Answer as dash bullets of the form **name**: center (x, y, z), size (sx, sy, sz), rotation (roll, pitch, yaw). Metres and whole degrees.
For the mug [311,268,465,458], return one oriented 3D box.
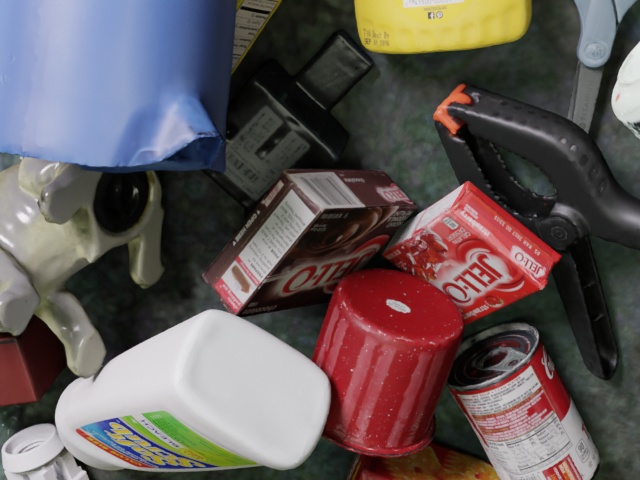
- **mug**: center (0.037, 0.065, 0.660), size (0.093, 0.117, 0.082), rotation (11, 119, -11)

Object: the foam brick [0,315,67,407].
- **foam brick**: center (-0.228, 0.083, 0.752), size (0.078, 0.053, 0.051), rotation (-9, 112, 16)

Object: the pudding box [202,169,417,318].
- **pudding box**: center (-0.004, 0.001, 0.641), size (0.039, 0.113, 0.090), rotation (50, 117, 23)

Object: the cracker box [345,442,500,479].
- **cracker box**: center (0.104, 0.240, 0.749), size (0.213, 0.072, 0.164), rotation (21, 116, 0)

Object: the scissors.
- **scissors**: center (0.142, -0.124, 0.610), size (0.096, 0.016, 0.202), rotation (24, 116, 1)

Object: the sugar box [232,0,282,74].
- **sugar box**: center (-0.073, -0.145, 0.608), size (0.093, 0.048, 0.176), rotation (49, 120, 20)

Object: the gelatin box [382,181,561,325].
- **gelatin box**: center (0.090, 0.010, 0.648), size (0.073, 0.030, 0.089), rotation (39, 151, -8)

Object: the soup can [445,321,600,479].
- **soup can**: center (0.130, 0.113, 0.689), size (0.069, 0.068, 0.102), rotation (-24, 108, 19)

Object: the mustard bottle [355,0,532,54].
- **mustard bottle**: center (0.058, -0.199, 0.568), size (0.096, 0.058, 0.191), rotation (-1, 114, 19)

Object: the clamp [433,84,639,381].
- **clamp**: center (0.156, -0.015, 0.620), size (0.210, 0.036, 0.165), rotation (47, 142, -6)

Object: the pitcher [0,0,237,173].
- **pitcher**: center (-0.106, -0.157, 0.528), size (0.149, 0.145, 0.243), rotation (8, 97, -4)

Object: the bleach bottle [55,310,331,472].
- **bleach bottle**: center (-0.102, 0.115, 0.688), size (0.102, 0.068, 0.251), rotation (35, 148, -19)
